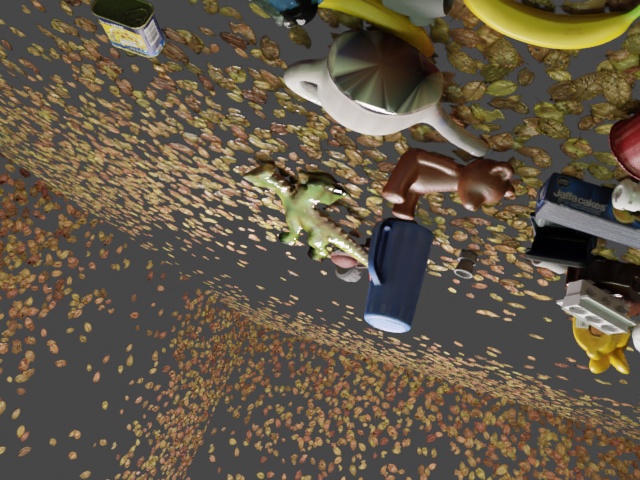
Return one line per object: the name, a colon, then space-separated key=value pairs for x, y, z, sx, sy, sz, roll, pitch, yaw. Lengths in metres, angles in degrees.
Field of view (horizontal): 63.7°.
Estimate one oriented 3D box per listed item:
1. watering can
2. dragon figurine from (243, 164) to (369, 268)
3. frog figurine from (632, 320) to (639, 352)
watering can: x=0.116 y=-0.199 z=0.743 sx=0.347 sy=0.104 sz=0.224 roll=16 pitch=-2 yaw=-5
dragon figurine: x=0.004 y=-0.062 z=1.236 sx=0.411 sy=0.124 sz=0.238 roll=26 pitch=-29 yaw=3
frog figurine: x=0.746 y=0.203 z=1.109 sx=0.124 sy=0.157 sz=0.137 roll=-44 pitch=28 yaw=-24
